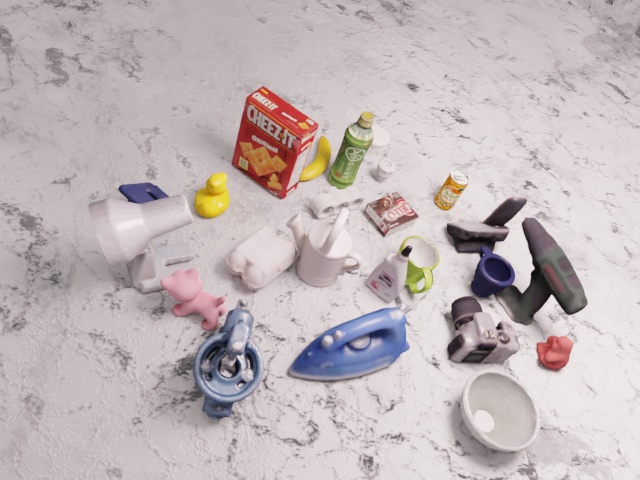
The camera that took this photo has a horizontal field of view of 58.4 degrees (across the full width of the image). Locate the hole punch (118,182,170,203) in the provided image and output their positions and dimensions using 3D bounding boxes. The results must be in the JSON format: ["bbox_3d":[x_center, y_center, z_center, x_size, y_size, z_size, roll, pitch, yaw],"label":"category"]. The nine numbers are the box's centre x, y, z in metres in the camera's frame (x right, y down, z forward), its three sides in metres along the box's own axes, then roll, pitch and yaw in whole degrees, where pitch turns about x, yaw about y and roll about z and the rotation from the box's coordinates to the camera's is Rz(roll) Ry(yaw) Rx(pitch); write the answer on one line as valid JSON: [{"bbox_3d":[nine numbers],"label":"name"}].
[{"bbox_3d":[-0.363,-0.077,1.211,0.108,0.091,0.101,41,51,14],"label":"hole punch"}]

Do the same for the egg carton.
[{"bbox_3d":[-0.123,0.038,1.222,0.107,0.069,0.150,38,50,12],"label":"egg carton"}]

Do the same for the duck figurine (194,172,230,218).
[{"bbox_3d":[-0.238,-0.108,1.285,0.077,0.086,0.105,25,49,0],"label":"duck figurine"}]

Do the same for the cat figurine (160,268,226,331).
[{"bbox_3d":[-0.239,0.102,1.097,0.128,0.117,0.067,23,49,-1],"label":"cat figurine"}]

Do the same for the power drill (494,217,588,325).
[{"bbox_3d":[0.494,0.090,1.312,0.076,0.208,0.229,-17,60,-30],"label":"power drill"}]

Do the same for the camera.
[{"bbox_3d":[0.351,0.190,1.253,0.143,0.100,0.136,4,52,-17],"label":"camera"}]

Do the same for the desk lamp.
[{"bbox_3d":[-0.325,0.000,1.083,0.204,0.213,0.117,-11,57,-27],"label":"desk lamp"}]

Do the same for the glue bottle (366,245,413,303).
[{"bbox_3d":[0.160,0.064,1.235,0.078,0.173,0.037,37,50,11],"label":"glue bottle"}]

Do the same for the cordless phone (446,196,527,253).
[{"bbox_3d":[0.412,-0.054,1.412,0.148,0.185,0.094,-2,54,-21],"label":"cordless phone"}]

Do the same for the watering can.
[{"bbox_3d":[0.010,0.006,1.213,0.173,0.194,0.101,11,50,-12],"label":"watering can"}]

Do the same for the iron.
[{"bbox_3d":[0.067,0.194,1.119,0.259,0.141,0.118,-14,59,-29],"label":"iron"}]

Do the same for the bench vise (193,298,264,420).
[{"bbox_3d":[-0.159,0.180,0.996,0.122,0.219,0.207,1,53,-19],"label":"bench vise"}]

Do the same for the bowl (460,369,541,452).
[{"bbox_3d":[0.347,0.348,1.143,0.168,0.074,0.167,10,50,-12],"label":"bowl"}]

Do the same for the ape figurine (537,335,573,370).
[{"bbox_3d":[0.531,0.245,1.280,0.078,0.092,0.076,-27,66,-34],"label":"ape figurine"}]

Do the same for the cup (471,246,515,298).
[{"bbox_3d":[0.393,0.083,1.357,0.092,0.095,0.117,-5,55,-23],"label":"cup"}]
